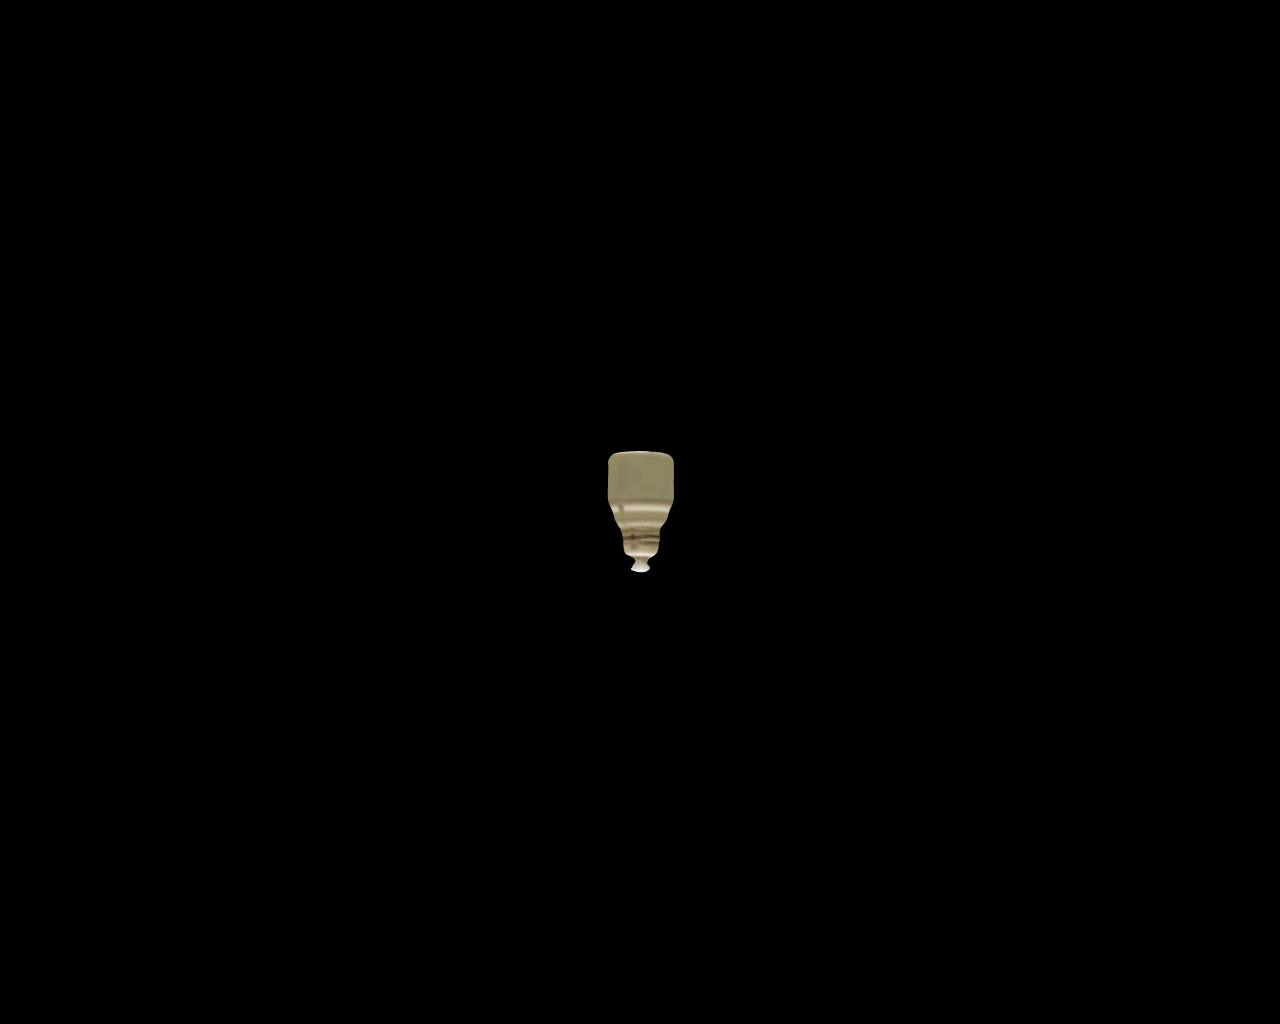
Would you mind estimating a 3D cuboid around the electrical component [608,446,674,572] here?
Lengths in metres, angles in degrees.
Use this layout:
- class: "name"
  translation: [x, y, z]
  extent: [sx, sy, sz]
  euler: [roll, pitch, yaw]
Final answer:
- class: "electrical component"
  translation: [0.001, -0.003, 0.650]
  extent: [0.040, 0.078, 0.040]
  euler: [0, -5, 0]
